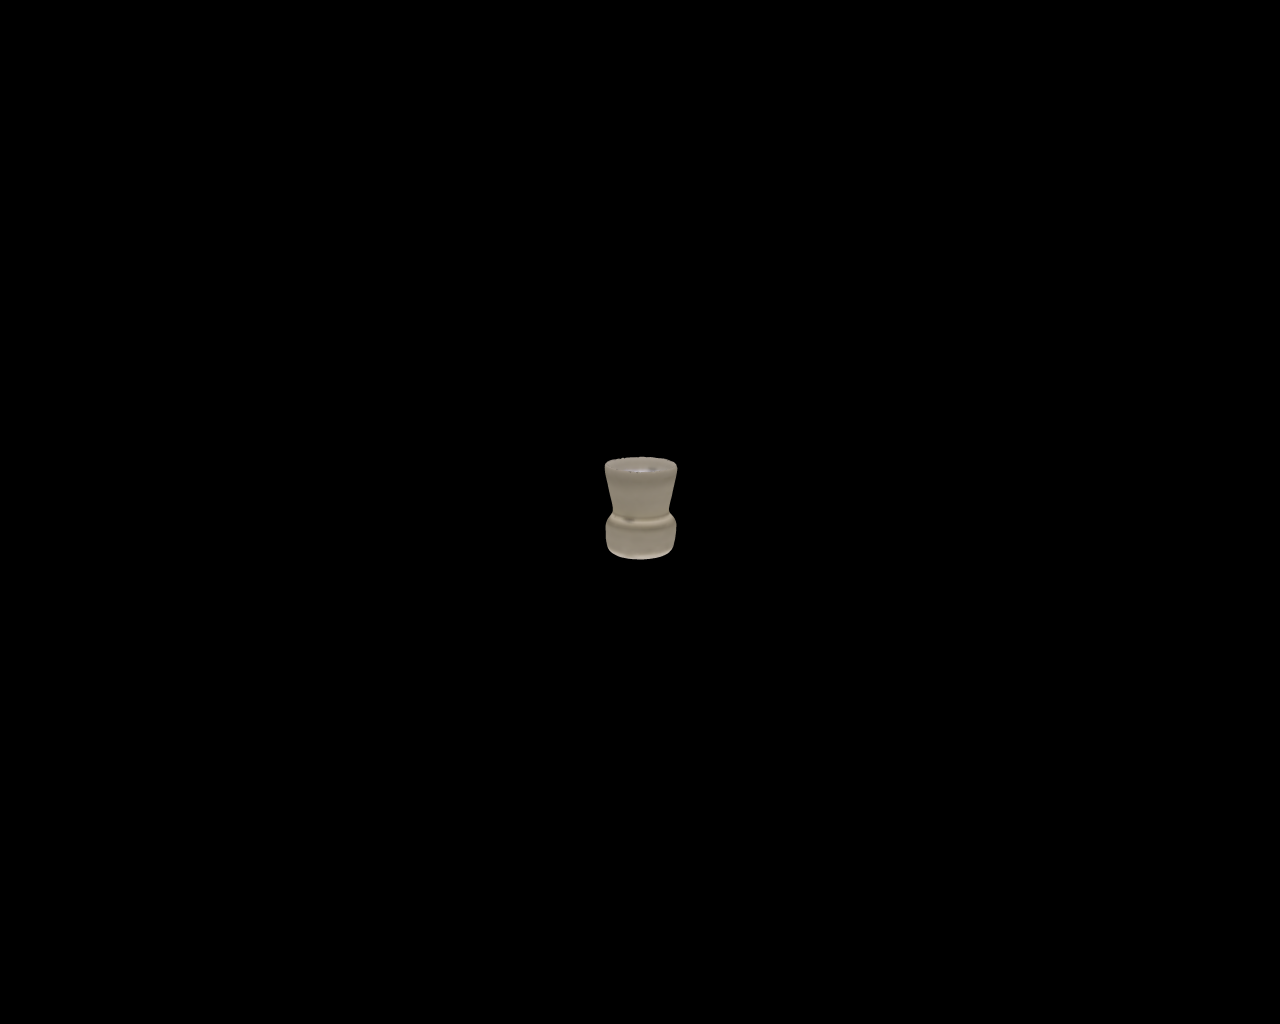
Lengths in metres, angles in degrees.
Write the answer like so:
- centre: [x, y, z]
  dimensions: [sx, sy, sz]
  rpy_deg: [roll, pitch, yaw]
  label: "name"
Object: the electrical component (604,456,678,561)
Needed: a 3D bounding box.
- centre: [0.001, -0.003, 0.650]
  dimensions: [0.045, 0.055, 0.045]
  rpy_deg: [0, 15, 0]
  label: "electrical component"
